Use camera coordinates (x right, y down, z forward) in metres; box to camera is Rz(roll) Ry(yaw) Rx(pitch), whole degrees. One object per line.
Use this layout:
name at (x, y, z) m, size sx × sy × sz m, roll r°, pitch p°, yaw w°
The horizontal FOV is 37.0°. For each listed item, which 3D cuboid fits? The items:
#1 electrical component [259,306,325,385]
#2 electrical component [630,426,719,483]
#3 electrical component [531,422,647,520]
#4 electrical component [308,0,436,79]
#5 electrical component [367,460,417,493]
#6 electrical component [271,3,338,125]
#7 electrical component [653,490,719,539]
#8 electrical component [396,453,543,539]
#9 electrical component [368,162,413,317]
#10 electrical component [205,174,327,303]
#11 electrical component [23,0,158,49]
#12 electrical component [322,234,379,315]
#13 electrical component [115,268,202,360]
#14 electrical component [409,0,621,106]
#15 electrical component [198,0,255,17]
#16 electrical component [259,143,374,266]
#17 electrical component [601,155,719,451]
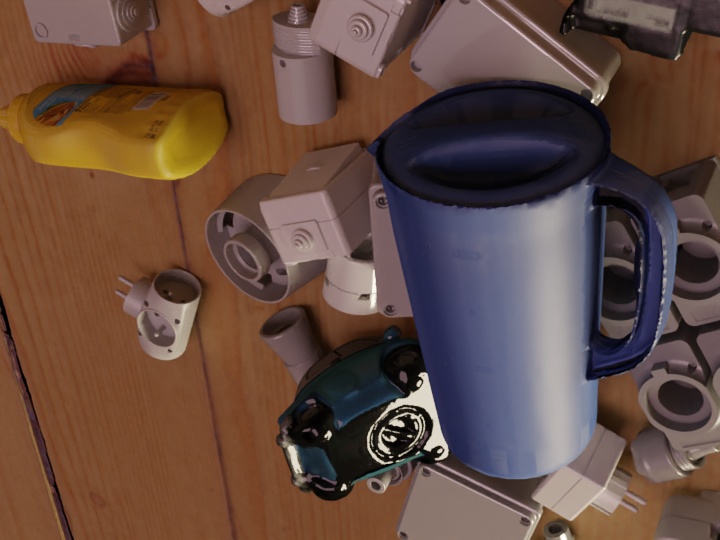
electrical component at (-0.052, 0.069, 0.926) m, size 0.044 × 0.044 × 0.065 m, roll -10°, pitch 121°, yaw 35°
electrical component at (0.238, 0.133, 0.802) m, size 0.062 × 0.043 × 0.043 m, roll -26°, pitch 107°, yaw 41°
electrical component at (0.186, 0.165, 0.837) m, size 0.076 × 0.047 × 0.083 m, roll 30°, pitch 151°, yaw 8°
electrical component at (0.009, -0.171, 0.680) m, size 0.061 × 0.096 × 0.061 m, roll 32°, pitch 132°, yaw 7°
electrical component at (0.026, 0.167, 0.935) m, size 0.048 × 0.062 × 0.048 m, roll 15°, pitch 128°, yaw 20°
electrical component at (-0.040, -0.148, 0.760) m, size 0.043 × 0.043 × 0.081 m, roll 12°, pitch 127°, yaw 22°
electrical component at (0.278, 0.210, 0.824) m, size 0.095 × 0.059 × 0.053 m, roll 6°, pitch 125°, yaw 26°
electrical component at (0.097, 0.203, 0.925) m, size 0.109 × 0.056 × 0.108 m, roll 25°, pitch 131°, yaw 13°
electrical component at (0.064, -0.025, 0.759) m, size 0.109 × 0.056 × 0.108 m, roll -2°, pitch 124°, yaw 5°
electrical component at (-0.074, -0.024, 0.872) m, size 0.099 × 0.064 × 0.099 m, roll 27°, pitch 140°, yaw 26°
electrical component at (-0.209, -0.216, 0.804) m, size 0.100 × 0.048 × 0.099 m, roll 8°, pitch 126°, yaw 25°
electrical component at (0.000, 0.000, 0.837) m, size 0.055 × 0.055 × 0.047 m, roll 19°, pitch 126°, yaw 17°
electrical component at (-0.187, 0.032, 0.973) m, size 0.079 × 0.044 × 0.077 m, roll 30°, pitch 132°, yaw 8°
electrical component at (0.098, -0.132, 0.684) m, size 0.113 × 0.057 × 0.078 m, roll 39°, pitch 133°, yaw 0°
electrical component at (-0.085, -0.223, 0.732) m, size 0.077 × 0.043 × 0.079 m, roll -19°, pitch 110°, yaw 38°
electrical component at (-0.027, -0.047, 0.789) m, size 0.062 × 0.096 × 0.061 m, roll -7°, pitch 115°, yaw 33°
electrical component at (0.225, 0.031, 0.725) m, size 0.105 × 0.060 × 0.186 m, roll -20°, pitch 111°, yaw 38°
